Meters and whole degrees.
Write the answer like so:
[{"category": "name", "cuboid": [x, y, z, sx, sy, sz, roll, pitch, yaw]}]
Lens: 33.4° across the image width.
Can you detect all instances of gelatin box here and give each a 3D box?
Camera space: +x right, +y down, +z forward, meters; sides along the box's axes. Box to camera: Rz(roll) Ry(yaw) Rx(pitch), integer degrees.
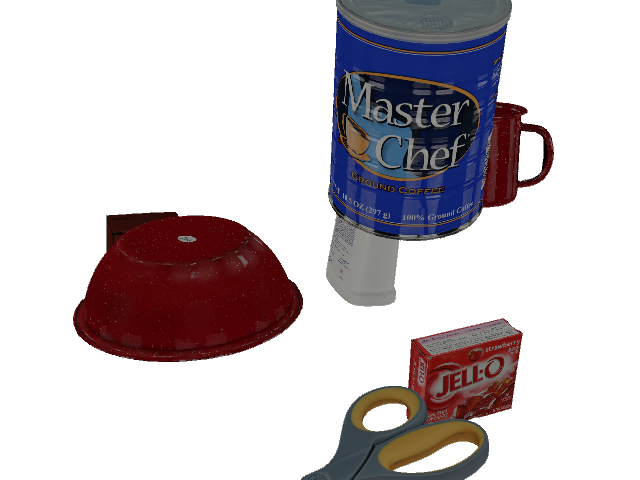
[{"category": "gelatin box", "cuboid": [0.113, 0.107, 0.842, 0.089, 0.073, 0.030, -11, 30, -24]}]

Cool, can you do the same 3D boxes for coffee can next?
[{"category": "coffee can", "cuboid": [0.058, -0.086, 0.661, 0.103, 0.140, 0.103, 1, 35, -1]}]

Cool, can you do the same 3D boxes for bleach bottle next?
[{"category": "bleach bottle", "cuboid": [0.062, -0.057, 1.235, 0.068, 0.251, 0.103, -1, 22, -23]}]

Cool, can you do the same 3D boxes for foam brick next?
[{"category": "foam brick", "cuboid": [-0.184, 0.004, 1.124, 0.078, 0.051, 0.053, -4, 23, -17]}]

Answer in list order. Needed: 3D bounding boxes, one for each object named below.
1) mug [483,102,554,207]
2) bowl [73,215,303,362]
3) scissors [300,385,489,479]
[{"category": "mug", "cuboid": [0.146, -0.076, 0.938, 0.117, 0.081, 0.093, 3, 16, 13]}, {"category": "bowl", "cuboid": [-0.093, 0.024, 0.744, 0.162, 0.055, 0.162, -2, 22, 0]}, {"category": "scissors", "cuboid": [-0.001, 0.129, 0.614, 0.201, 0.016, 0.096, -11, 30, -16]}]
